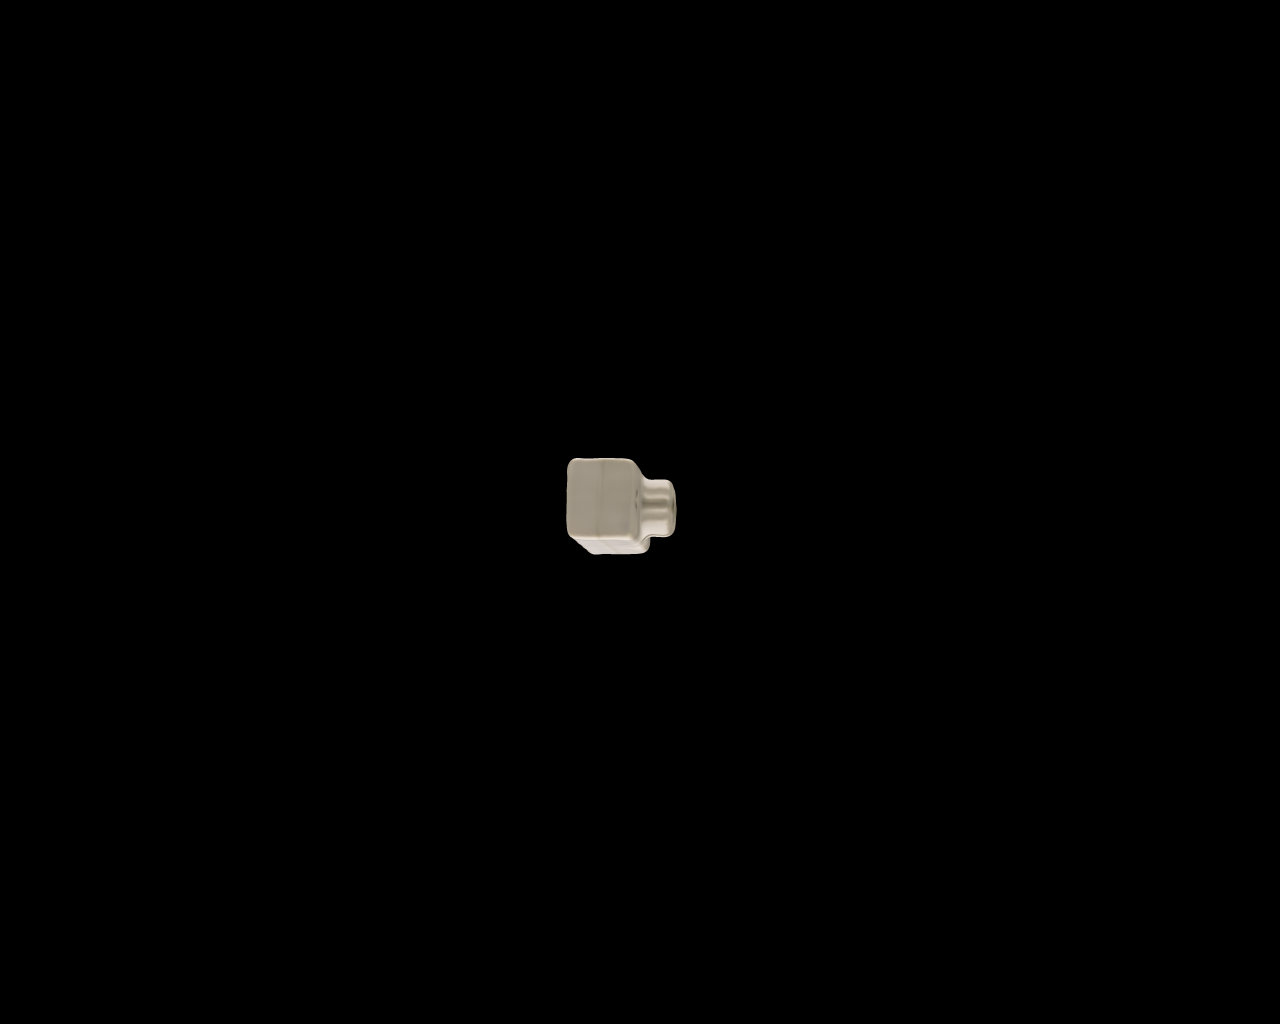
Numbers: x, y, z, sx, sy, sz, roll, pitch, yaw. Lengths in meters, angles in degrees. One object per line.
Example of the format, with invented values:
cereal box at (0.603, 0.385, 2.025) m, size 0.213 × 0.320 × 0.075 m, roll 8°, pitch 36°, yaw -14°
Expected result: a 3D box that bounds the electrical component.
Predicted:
electrical component at (0.001, -0.003, 0.650) m, size 0.076 × 0.047 × 0.083 m, roll -1°, pitch -9°, yaw 7°
